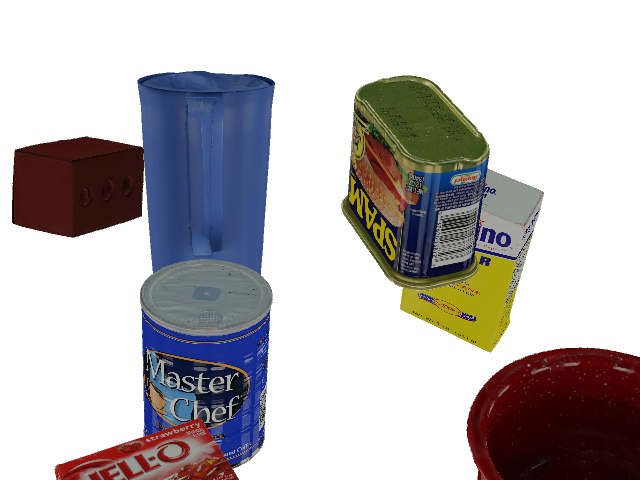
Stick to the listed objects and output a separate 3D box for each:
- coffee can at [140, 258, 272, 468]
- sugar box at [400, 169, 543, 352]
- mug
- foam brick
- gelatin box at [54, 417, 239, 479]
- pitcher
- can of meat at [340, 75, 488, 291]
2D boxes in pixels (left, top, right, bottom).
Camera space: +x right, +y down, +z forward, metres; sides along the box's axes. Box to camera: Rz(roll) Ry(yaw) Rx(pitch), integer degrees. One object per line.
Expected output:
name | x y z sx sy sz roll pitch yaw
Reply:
coffee can | -0.093 0.100 0.861 0.103 0.140 0.103 3 29 -2
sugar box | 0.119 0.013 0.877 0.093 0.048 0.176 24 -33 18
mug | 0.110 0.101 0.387 0.117 0.081 0.093 5 36 8
foam brick | -0.165 -0.038 0.729 0.051 0.053 0.078 13 18 25
gelatin box | -0.093 0.139 0.584 0.089 0.030 0.073 -15 28 -20
pitcher | -0.114 -0.043 1.062 0.145 0.243 0.148 15 22 39
can of meat | 0.054 -0.036 0.616 0.057 0.084 0.102 -11 39 -18
